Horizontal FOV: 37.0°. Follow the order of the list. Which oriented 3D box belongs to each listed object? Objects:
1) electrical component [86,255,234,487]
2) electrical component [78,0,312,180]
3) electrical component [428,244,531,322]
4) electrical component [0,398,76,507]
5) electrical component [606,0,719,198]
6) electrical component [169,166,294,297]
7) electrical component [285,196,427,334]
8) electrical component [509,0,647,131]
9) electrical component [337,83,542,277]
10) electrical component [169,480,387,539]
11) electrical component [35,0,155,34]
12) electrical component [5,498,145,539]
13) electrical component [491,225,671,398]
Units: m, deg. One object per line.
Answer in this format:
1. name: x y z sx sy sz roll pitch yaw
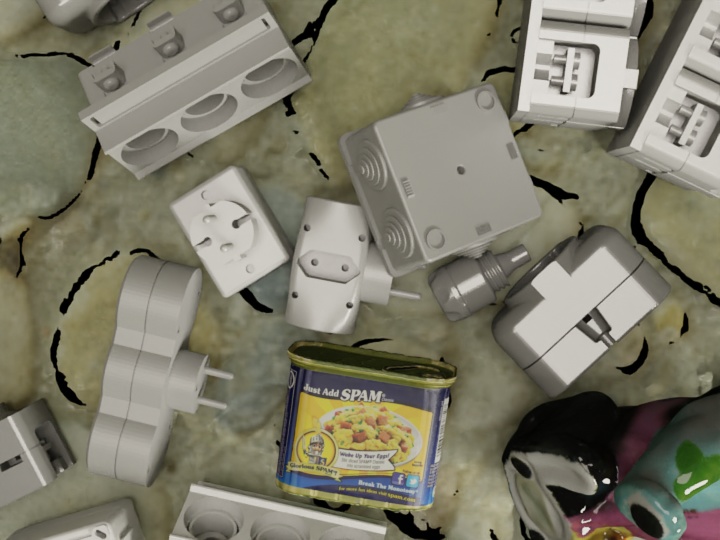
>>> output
1. electrical component: -0.114 0.066 0.657 0.074 0.052 0.138 13 95 3
2. electrical component: -0.100 -0.115 0.637 0.121 0.078 0.063 -29 69 6
3. electrical component: 0.074 0.004 0.647 0.061 0.035 0.035 -29 91 4
4. electrical component: -0.235 0.120 0.672 0.089 0.050 0.055 -27 93 6
5. electrical component: 0.205 -0.121 0.600 0.062 0.089 0.150 26 96 2
6. electrical component: -0.078 -0.023 0.636 0.047 0.077 0.065 -31 91 6
7. electrical component: 0.000 0.000 0.648 0.079 0.043 0.077 11 94 2
8. electrical component: 0.126 -0.157 0.604 0.062 0.089 0.150 7 95 4
9. electrical component: 0.048 -0.053 0.620 0.100 0.048 0.099 -22 92 -24
10. electrical component: -0.051 0.179 0.651 0.121 0.078 0.063 12 124 4
11. electrical component: -0.151 -0.186 0.642 0.095 0.054 0.059 -33 91 6
12. electrical component: -0.169 0.183 0.665 0.096 0.061 0.061 -17 94 5
13. electrical component: 0.126 0.020 0.634 0.095 0.054 0.059 -44 90 6
